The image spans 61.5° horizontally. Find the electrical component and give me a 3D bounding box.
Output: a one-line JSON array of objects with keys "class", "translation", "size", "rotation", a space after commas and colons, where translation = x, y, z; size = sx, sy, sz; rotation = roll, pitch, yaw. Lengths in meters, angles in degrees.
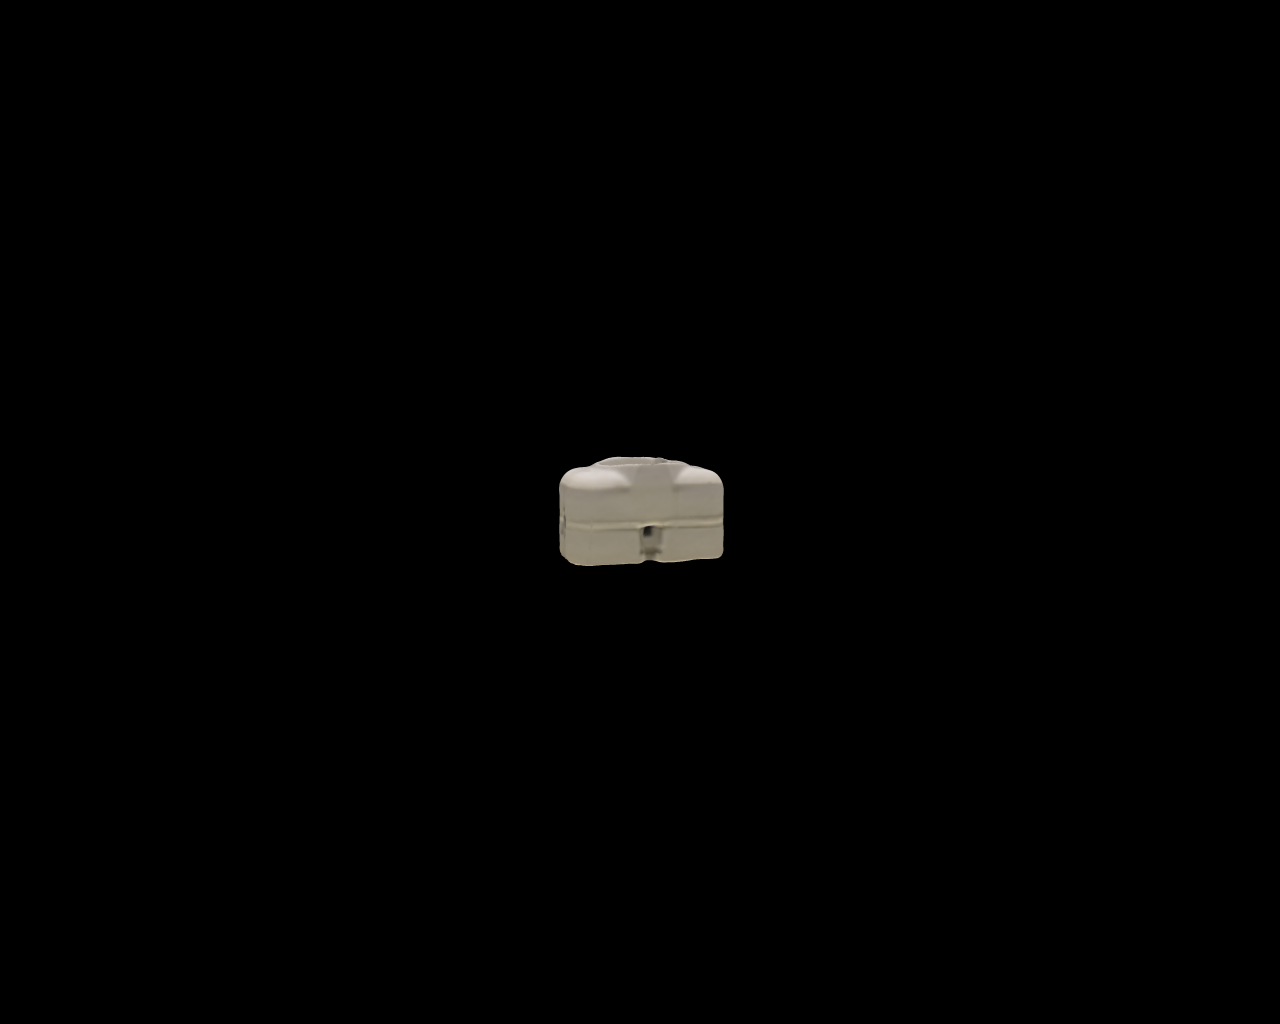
[{"class": "electrical component", "translation": [0.001, -0.003, 0.650], "size": [0.095, 0.059, 0.054], "rotation": [-2, 8, -14]}]
